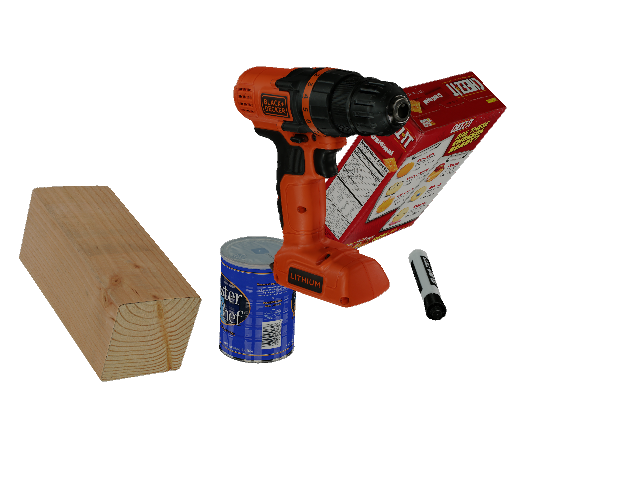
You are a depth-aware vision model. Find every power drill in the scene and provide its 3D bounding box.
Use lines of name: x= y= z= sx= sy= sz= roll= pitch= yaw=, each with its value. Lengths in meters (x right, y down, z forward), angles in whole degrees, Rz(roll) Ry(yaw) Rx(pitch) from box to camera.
power drill: x=0.008 y=-0.046 z=0.849 sx=0.057 sy=0.188 sz=0.185 roll=-20 pitch=23 yaw=-35

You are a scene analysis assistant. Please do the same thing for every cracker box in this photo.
cracker box: x=0.090 y=-0.087 z=1.218 sx=0.163 sy=0.072 sz=0.214 roll=-22 pitch=-25 yaw=-45

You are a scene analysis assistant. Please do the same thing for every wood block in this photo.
wood block: x=-0.214 y=0.036 z=1.064 sx=0.090 sy=0.091 sz=0.206 roll=-4 pitch=35 yaw=-39

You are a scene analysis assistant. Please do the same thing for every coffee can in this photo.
coffee can: x=-0.082 y=0.077 z=1.412 sx=0.103 sy=0.140 sz=0.103 roll=3 pitch=21 yaw=-1

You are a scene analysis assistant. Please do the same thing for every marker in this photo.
marker: x=0.100 y=0.041 z=1.005 sx=0.020 sy=0.020 sz=0.121 roll=0 pitch=24 yaw=-4
